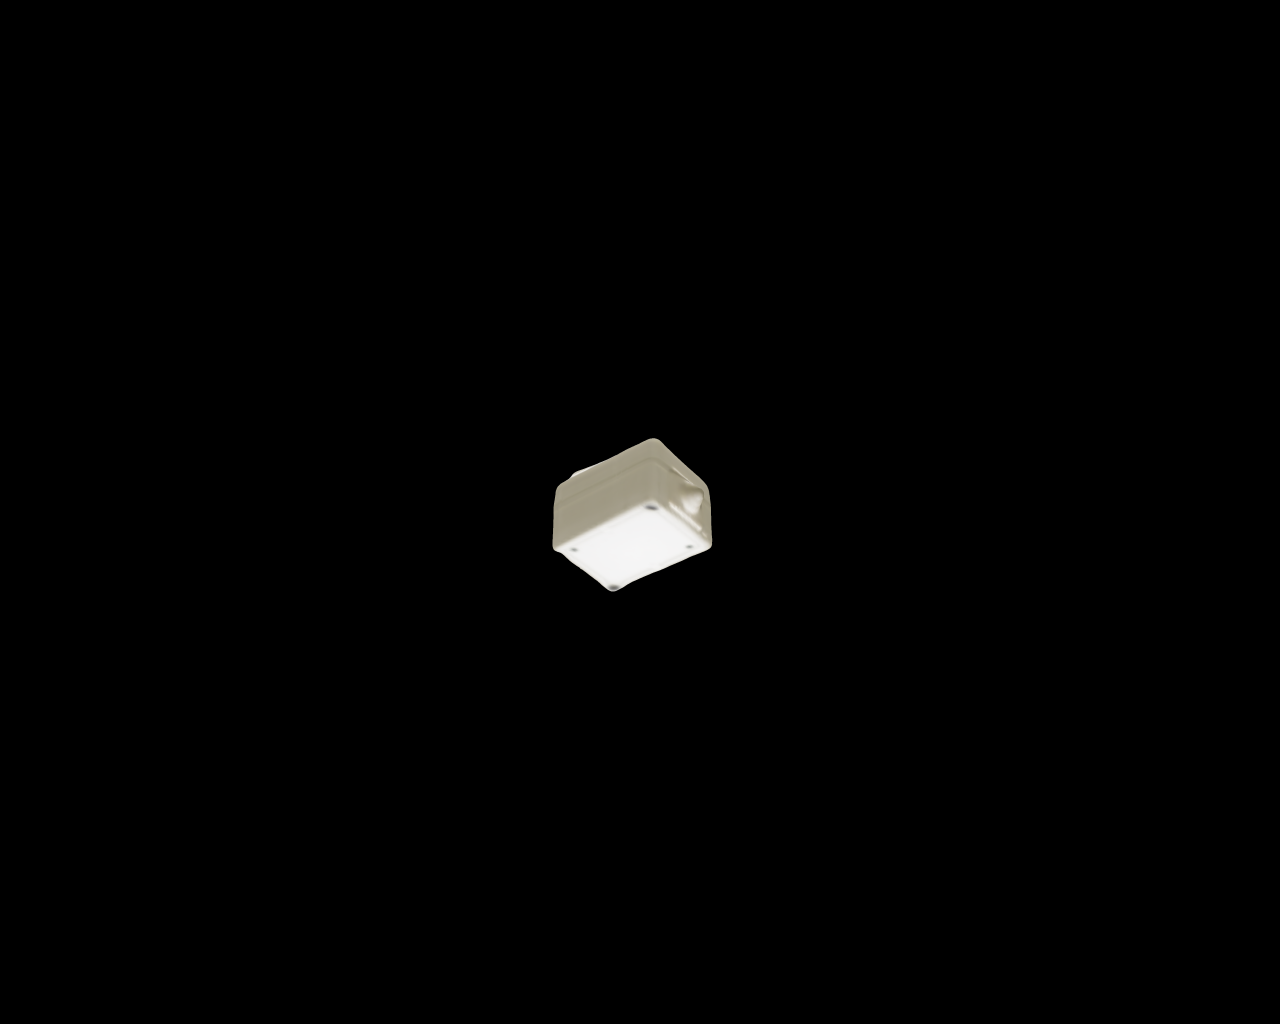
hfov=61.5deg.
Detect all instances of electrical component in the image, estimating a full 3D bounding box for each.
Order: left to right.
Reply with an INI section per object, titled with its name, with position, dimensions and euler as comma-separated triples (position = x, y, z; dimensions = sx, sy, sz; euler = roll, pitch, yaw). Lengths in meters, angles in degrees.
[electrical component]
position = 0.001, -0.003, 0.650
dimensions = 0.096, 0.061, 0.061
euler = -25, -45, 28
